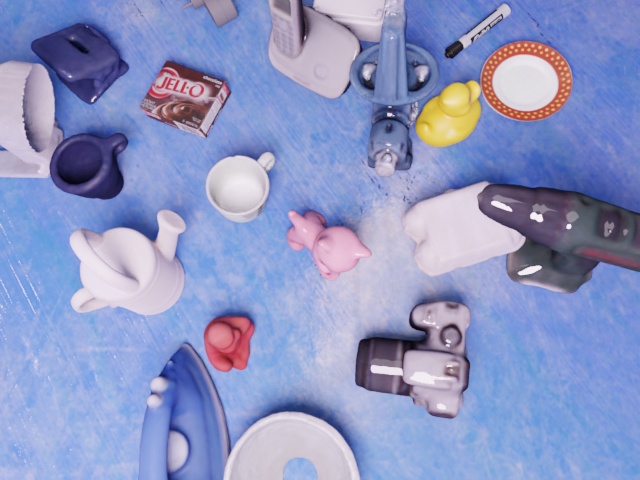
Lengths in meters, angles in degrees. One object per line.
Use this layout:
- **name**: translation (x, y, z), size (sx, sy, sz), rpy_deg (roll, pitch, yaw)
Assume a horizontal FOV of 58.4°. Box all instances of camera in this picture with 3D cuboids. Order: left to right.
- **camera**: translation (0.115, 0.144, 0.719), size (0.136, 0.101, 0.143), rpy_deg (5, 76, 8)

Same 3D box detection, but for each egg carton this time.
- **egg carton**: translation (0.190, -0.016, 0.770), size (0.150, 0.069, 0.107), rpy_deg (-19, 74, 2)

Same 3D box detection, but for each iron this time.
- **iron**: translation (-0.186, 0.252, 0.705), size (0.118, 0.141, 0.258), rpy_deg (-7, 74, 5)

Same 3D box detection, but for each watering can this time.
- **watering can**: translation (-0.252, 0.029, 0.745), size (0.100, 0.194, 0.173), rpy_deg (27, 80, 13)

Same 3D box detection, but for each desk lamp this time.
- **desk lamp**: translation (-0.454, -0.166, 0.811), size (0.203, 0.214, 0.118), rpy_deg (0, 75, 7)

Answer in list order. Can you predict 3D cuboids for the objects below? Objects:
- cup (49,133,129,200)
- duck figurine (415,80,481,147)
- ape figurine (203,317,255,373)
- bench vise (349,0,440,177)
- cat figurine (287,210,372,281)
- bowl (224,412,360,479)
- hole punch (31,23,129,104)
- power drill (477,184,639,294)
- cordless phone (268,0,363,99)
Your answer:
- **cup**: translation (-0.320, -0.106, 0.841), size (0.118, 0.095, 0.091), rpy_deg (-37, 74, -4)
- **duck figurine**: translation (0.183, -0.185, 0.807), size (0.104, 0.086, 0.077), rpy_deg (-34, 74, -3)
- **ape figurine**: translation (-0.124, 0.131, 0.756), size (0.078, 0.092, 0.076), rpy_deg (-43, 74, -5)
- **bench vise**: translation (0.106, -0.197, 0.750), size (0.121, 0.220, 0.207), rpy_deg (-13, 74, 4)
- **cat figurine**: translation (0.007, 0.003, 0.761), size (0.127, 0.118, 0.067), rpy_deg (39, 83, 15)
- **bowl**: translation (-0.031, 0.299, 0.709), size (0.167, 0.075, 0.167), rpy_deg (-2, 75, 6)
- **hole punch**: translation (-0.376, -0.290, 0.899), size (0.108, 0.091, 0.101), rpy_deg (40, 83, 15)
- **power drill**: translation (0.289, 0.003, 0.681), size (0.229, 0.208, 0.076), rpy_deg (12, 77, 10)
- **cordless phone**: translation (-0.014, -0.296, 0.809), size (0.147, 0.185, 0.094), rpy_deg (31, 81, 14)
